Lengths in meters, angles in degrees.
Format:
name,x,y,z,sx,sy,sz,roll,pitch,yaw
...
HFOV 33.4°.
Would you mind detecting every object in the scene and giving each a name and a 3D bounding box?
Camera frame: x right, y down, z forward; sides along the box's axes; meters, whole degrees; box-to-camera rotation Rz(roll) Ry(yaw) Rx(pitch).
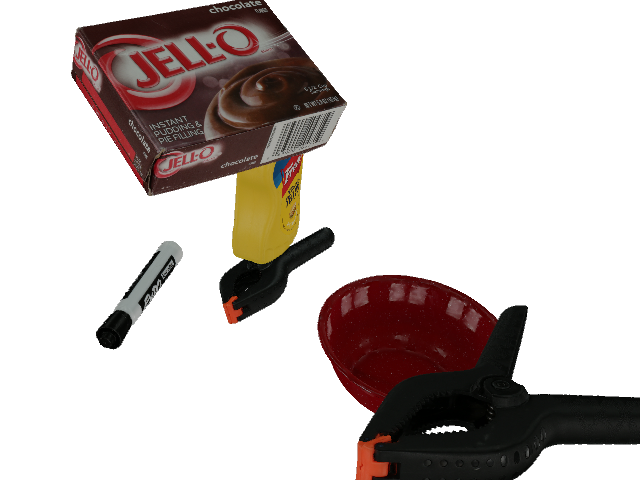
name,x,y,z,sx,sy,sz,roll,pitch,yaw
clamp,-0.056,0.032,1.240,0.120,0.039,0.171,-7,36,24
clamp,0.102,0.095,0.630,0.209,0.036,0.165,-11,25,-27
bowl,0.073,0.098,0.871,0.162,0.055,0.162,7,35,-5
mustard bottle,-0.045,-0.078,0.991,0.058,0.192,0.096,17,40,14
marker,-0.129,0.038,0.764,0.020,0.020,0.121,0,30,18
pudding box,-0.058,-0.077,0.547,0.113,0.090,0.039,-17,-31,-34
